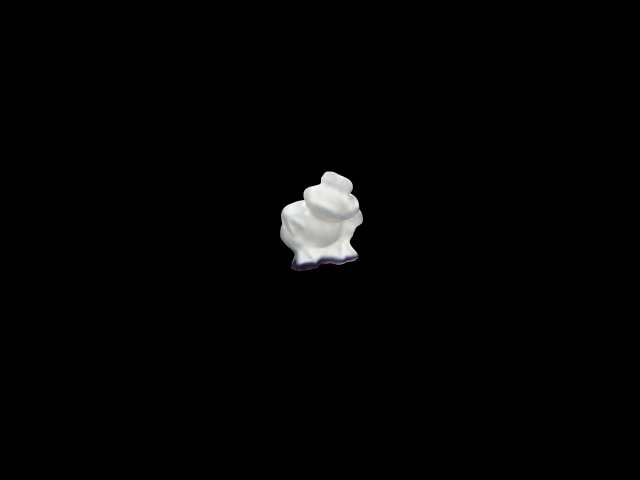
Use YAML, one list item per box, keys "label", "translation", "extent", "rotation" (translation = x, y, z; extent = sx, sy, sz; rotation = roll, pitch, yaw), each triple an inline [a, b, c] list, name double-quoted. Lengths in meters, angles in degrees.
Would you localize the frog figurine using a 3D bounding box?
- label: "frog figurine"
  translation: [0.003, -0.043, 0.850]
  extent: [0.137, 0.156, 0.125]
  rotation: [2, 25, 3]
